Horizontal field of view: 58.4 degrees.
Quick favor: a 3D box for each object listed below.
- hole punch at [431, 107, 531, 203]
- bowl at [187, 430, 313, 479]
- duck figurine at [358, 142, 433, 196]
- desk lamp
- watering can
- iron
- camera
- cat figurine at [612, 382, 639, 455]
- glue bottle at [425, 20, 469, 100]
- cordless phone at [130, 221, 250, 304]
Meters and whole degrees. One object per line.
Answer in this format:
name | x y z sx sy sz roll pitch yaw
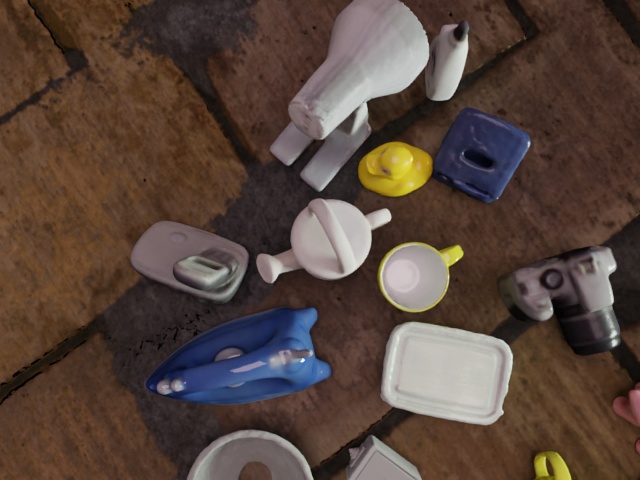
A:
hole punch | 0.217 -0.113 0.781 0.108 0.091 0.101 26 86 2
bowl | -0.088 0.327 0.754 0.167 0.074 0.167 0 85 0
duck figurine | 0.106 -0.103 0.783 0.104 0.086 0.077 -4 85 0
desk lamp | 0.030 -0.179 0.725 0.118 0.213 0.203 39 87 3
watering can | 0.008 0.005 0.720 0.101 0.194 0.173 43 87 4
iron | -0.119 0.166 0.734 0.258 0.141 0.119 -15 85 -1
camera | 0.333 0.086 0.760 0.143 0.101 0.137 -19 85 -1
cat figurine | 0.442 0.234 0.739 0.067 0.117 0.128 -32 86 -2
glue bottle | 0.169 -0.245 0.751 0.037 0.173 0.078 -4 85 0
cordless phone | -0.173 0.026 0.723 0.147 0.185 0.094 17 86 2
